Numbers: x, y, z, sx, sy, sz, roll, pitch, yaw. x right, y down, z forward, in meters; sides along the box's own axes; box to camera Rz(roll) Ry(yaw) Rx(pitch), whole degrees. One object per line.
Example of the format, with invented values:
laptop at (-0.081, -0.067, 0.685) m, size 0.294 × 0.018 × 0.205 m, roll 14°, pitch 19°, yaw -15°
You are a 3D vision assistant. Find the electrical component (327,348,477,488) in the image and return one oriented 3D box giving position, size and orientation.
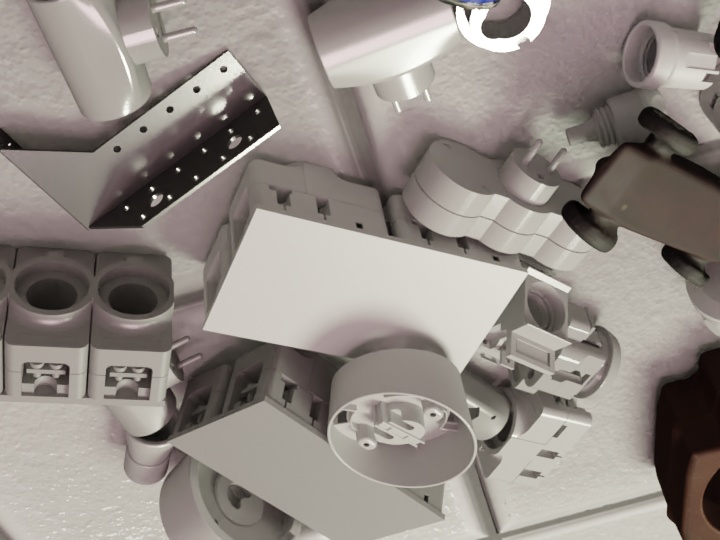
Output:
electrical component at (0.027, 0.099, 0.727) m, size 0.099 × 0.064 × 0.099 m, roll -2°, pitch 144°, yaw -2°

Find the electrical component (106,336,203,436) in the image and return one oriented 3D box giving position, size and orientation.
electrical component at (-0.152, 0.071, 0.766) m, size 0.079 × 0.043 × 0.077 m, roll -26°, pitch 129°, yaw 3°

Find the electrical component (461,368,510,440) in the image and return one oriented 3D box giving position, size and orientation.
electrical component at (0.062, 0.106, 0.837) m, size 0.077 × 0.043 × 0.079 m, roll 33°, pitch 126°, yaw -33°

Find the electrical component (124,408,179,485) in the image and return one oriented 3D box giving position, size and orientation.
electrical component at (-0.162, 0.135, 0.826) m, size 0.044 × 0.044 × 0.065 m, roll 5°, pitch 136°, yaw -14°

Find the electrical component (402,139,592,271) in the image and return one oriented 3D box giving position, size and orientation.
electrical component at (0.104, -0.053, 0.690) m, size 0.138 × 0.052 × 0.073 m, roll 16°, pitch 128°, yaw -24°

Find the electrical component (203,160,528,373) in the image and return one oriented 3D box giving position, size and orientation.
electrical component at (0.000, 0.000, 0.715) m, size 0.186 × 0.060 × 0.105 m, roll 13°, pitch 129°, yaw -21°

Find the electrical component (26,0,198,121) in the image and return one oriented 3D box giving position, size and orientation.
electrical component at (-0.129, -0.129, 0.584) m, size 0.079 × 0.043 × 0.077 m, roll -14°, pitch 133°, yaw 3°

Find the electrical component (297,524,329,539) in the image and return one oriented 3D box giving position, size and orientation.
electrical component at (-0.062, 0.229, 0.917) m, size 0.095 × 0.059 × 0.053 m, roll -21°, pitch 133°, yaw 10°

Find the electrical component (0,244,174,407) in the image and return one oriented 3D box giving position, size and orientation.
electrical component at (-0.198, 0.032, 0.689) m, size 0.150 × 0.089 × 0.061 m, roll 4°, pitch 132°, yaw -14°

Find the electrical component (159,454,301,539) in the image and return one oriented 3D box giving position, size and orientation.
electrical component at (-0.106, 0.186, 0.841) m, size 0.108 × 0.108 × 0.060 m, roll 29°, pitch 128°, yaw -31°

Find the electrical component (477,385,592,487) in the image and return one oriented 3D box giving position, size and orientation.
electrical component at (0.133, 0.126, 0.863) m, size 0.056 × 0.050 × 0.089 m, roll 15°, pitch 127°, yaw -23°

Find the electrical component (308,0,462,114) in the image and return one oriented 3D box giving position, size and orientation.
electrical component at (0.020, -0.124, 0.616) m, size 0.077 × 0.043 × 0.079 m, roll -19°, pitch 133°, yaw 8°

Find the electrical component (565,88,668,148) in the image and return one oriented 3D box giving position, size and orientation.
electrical component at (0.161, -0.092, 0.677) m, size 0.061 × 0.035 × 0.035 m, roll -17°, pitch 133°, yaw 9°

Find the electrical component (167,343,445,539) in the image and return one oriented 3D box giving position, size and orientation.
electrical component at (-0.033, 0.132, 0.805) m, size 0.105 × 0.060 × 0.186 m, roll -26°, pitch 128°, yaw 37°

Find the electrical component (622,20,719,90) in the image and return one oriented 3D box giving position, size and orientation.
electrical component at (0.188, -0.127, 0.646) m, size 0.046 × 0.040 × 0.040 m, roll 2°, pitch 132°, yaw -19°

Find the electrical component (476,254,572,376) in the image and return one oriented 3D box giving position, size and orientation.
electrical component at (0.113, 0.035, 0.763) m, size 0.042 × 0.081 × 0.064 m, roll 25°, pitch 146°, yaw -29°

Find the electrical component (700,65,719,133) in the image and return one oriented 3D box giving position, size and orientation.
electrical component at (0.249, -0.101, 0.675) m, size 0.055 × 0.047 × 0.055 m, roll -5°, pitch 133°, yaw -5°

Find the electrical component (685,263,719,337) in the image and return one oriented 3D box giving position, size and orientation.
electrical component at (0.277, 0.014, 0.766) m, size 0.080 × 0.080 × 0.051 m, roll -25°, pitch 137°, yaw 13°

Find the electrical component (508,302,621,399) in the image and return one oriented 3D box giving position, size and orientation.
electrical component at (0.157, 0.064, 0.806) m, size 0.057 × 0.058 × 0.078 m, roll 19°, pitch 127°, yaw -22°
